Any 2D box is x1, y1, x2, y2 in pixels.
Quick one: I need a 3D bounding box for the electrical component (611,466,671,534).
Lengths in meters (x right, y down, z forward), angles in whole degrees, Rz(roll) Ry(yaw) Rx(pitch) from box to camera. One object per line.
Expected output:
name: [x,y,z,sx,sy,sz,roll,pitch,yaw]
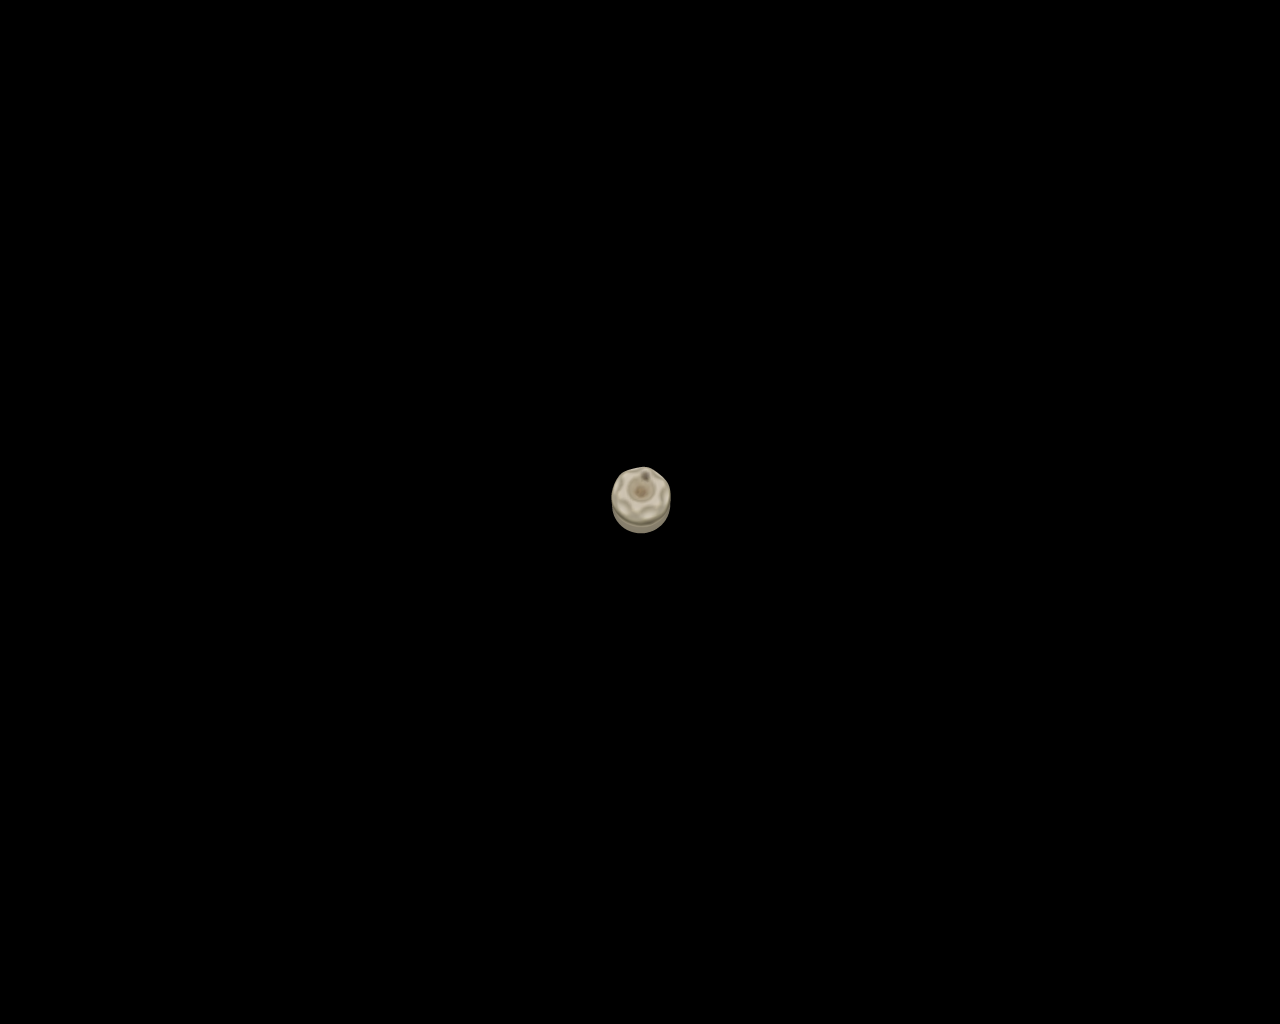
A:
electrical component: [0.001,-0.003,0.650,0.035,0.035,0.061,0,-21,0]
